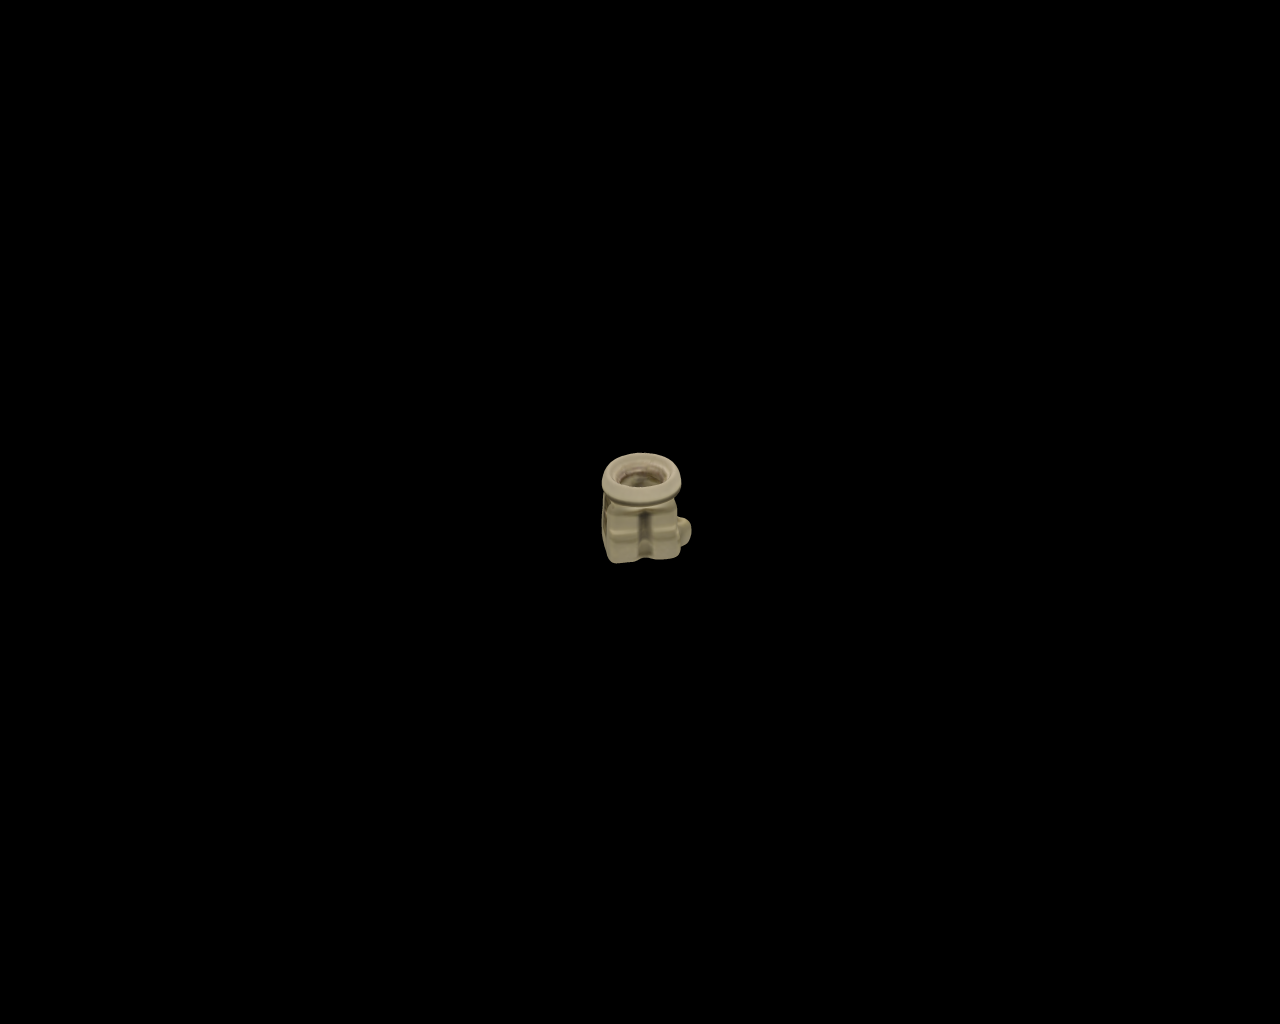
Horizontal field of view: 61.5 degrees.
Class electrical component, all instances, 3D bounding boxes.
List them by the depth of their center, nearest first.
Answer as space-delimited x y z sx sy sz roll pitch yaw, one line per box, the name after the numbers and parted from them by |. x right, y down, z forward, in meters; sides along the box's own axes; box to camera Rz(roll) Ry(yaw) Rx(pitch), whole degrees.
0.001 -0.003 0.650 0.066 0.055 0.048 -6 32 -9 | electrical component
